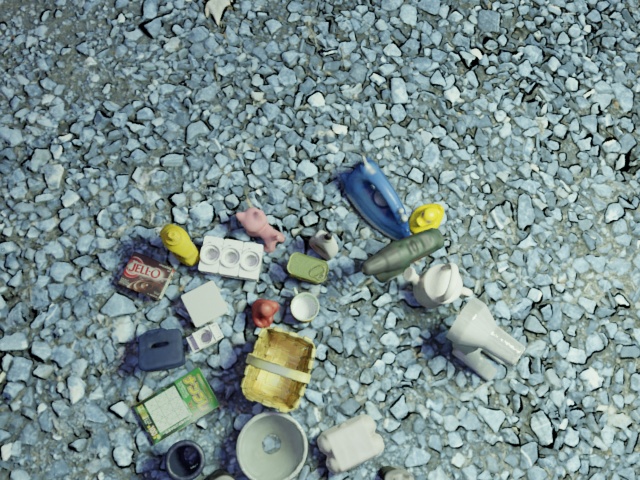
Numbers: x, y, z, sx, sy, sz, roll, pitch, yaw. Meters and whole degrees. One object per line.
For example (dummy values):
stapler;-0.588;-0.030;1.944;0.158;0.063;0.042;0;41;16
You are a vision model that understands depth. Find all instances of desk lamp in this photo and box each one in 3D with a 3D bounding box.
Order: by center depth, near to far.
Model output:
desk lamp;0.396;0.243;1.397;0.203;0.213;0.118;38;77;4

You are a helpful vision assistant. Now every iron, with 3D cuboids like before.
iron;0.168;-0.105;1.489;0.119;0.141;0.258;-36;83;-12

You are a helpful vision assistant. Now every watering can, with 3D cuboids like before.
watering can;0.294;0.112;1.426;0.173;0.194;0.101;-5;78;-6

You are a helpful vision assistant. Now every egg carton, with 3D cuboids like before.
egg carton;0.074;0.492;1.385;0.150;0.069;0.107;-23;81;-10

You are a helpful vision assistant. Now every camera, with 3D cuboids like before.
camera;0.142;0.608;1.350;0.137;0.100;0.143;14;77;-2

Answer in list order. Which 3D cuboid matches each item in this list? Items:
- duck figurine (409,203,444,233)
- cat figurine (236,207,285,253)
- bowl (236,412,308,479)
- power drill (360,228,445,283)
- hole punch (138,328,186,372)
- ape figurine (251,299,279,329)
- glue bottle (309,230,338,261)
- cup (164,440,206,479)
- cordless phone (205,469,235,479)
duck figurine;0.290;-0.063;1.519;0.105;0.086;0.077;-35;83;-11
cat figurine;-0.150;-0.035;1.455;0.128;0.117;0.067;39;77;4
bowl;-0.114;0.492;1.364;0.167;0.074;0.167;1;77;-5
power drill;0.190;0.046;1.423;0.230;0.208;0.075;-25;81;-10
hole punch;-0.385;0.263;1.380;0.109;0.091;0.101;-10;79;-7
ape figurine;-0.136;0.178;1.422;0.078;0.092;0.076;-30;82;-11
glue bottle;0.013;0.005;1.433;0.078;0.173;0.037;37;77;4
cup;-0.310;0.521;1.329;0.091;0.095;0.118;9;77;-3
cordless phone;-0.249;0.592;1.273;0.148;0.185;0.094;-40;84;-12
